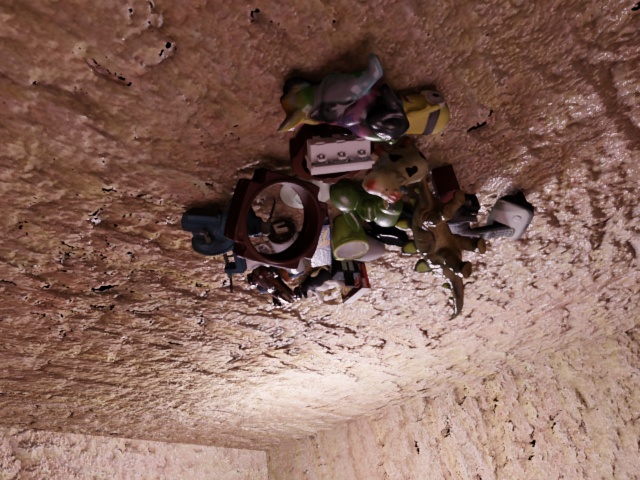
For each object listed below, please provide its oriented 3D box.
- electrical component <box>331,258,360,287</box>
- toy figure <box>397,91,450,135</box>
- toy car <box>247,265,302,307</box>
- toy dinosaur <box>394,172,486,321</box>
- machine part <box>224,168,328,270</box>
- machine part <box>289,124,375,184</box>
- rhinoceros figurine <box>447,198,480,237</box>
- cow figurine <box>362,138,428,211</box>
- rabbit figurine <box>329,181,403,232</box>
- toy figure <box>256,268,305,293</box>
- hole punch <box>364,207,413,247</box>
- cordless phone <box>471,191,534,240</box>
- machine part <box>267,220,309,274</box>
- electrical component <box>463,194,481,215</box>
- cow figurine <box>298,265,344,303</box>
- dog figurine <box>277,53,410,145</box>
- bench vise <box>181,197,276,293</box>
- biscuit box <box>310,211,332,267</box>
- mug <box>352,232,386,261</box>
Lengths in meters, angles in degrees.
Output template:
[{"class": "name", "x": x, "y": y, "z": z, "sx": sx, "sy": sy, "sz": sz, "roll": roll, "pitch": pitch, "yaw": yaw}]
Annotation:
[{"class": "electrical component", "x": 0.073, "y": 0.090, "z": 1.537, "sx": 0.075, "sy": 0.119, "sz": 0.047, "roll": 2, "pitch": 146, "yaw": -24}, {"class": "toy figure", "x": 0.166, "y": -0.245, "z": 1.064, "sx": 0.180, "sy": 0.082, "sz": 0.089, "roll": -11, "pitch": 144, "yaw": -2}, {"class": "toy car", "x": -0.124, "y": 0.135, "z": 1.516, "sx": 0.089, "sy": 0.053, "sz": 0.202, "roll": -24, "pitch": 137, "yaw": 14}, {"class": "toy dinosaur", "x": 0.293, "y": 0.020, "z": 1.297, "sx": 0.105, "sy": 0.470, "sz": 0.199, "roll": -33, "pitch": -157, "yaw": -28}, {"class": "machine part", "x": -0.095, "y": -0.044, "z": 1.178, "sx": 0.201, "sy": 0.201, "sz": 0.087, "roll": 15, "pitch": -179, "yaw": -29}, {"class": "machine part", "x": 0.024, "y": -0.192, "z": 1.133, "sx": 0.179, "sy": 0.056, "sz": 0.179, "roll": -8, "pitch": 148, "yaw": -5}, {"class": "rhinoceros figurine", "x": 0.343, "y": -0.028, "z": 1.362, "sx": 0.112, "sy": 0.073, "sz": 0.190, "roll": -15, "pitch": 148, "yaw": 3}, {"class": "cow figurine", "x": 0.158, "y": -0.136, "z": 1.124, "sx": 0.195, "sy": 0.127, "sz": 0.085, "roll": -24, "pitch": 154, "yaw": -44}, {"class": "rabbit figurine", "x": 0.103, "y": -0.098, "z": 1.284, "sx": 0.170, "sy": 0.121, "sz": 0.159, "roll": 13, "pitch": 153, "yaw": -3}, {"class": "toy figure", "x": -0.114, "y": 0.107, "z": 1.567, "sx": 0.154, "sy": 0.064, "sz": 0.057, "roll": -28, "pitch": 107, "yaw": 17}, {"class": "hole punch", "x": 0.198, "y": -0.035, "z": 1.424, "sx": 0.116, "sy": 0.092, "sz": 0.142, "roll": 3, "pitch": 167, "yaw": 45}, {"class": "cordless phone", "x": 0.462, "y": -0.050, "z": 1.435, "sx": 0.184, "sy": 0.089, "sz": 0.146, "roll": -13, "pitch": 149, "yaw": -9}, {"class": "machine part", "x": -0.083, "y": 0.020, "z": 1.419, "sx": 0.079, "sy": 0.079, "sz": 0.243, "roll": -14, "pitch": 149, "yaw": 5}, {"class": "electrical component", "x": 0.336, "y": -0.073, "z": 1.413, "sx": 0.134, "sy": 0.058, "sz": 0.114, "roll": 5, "pitch": 143, "yaw": -23}, {"class": "cow figurine", "x": -0.018, "y": 0.136, "z": 1.632, "sx": 0.167, "sy": 0.068, "sz": 0.098, "roll": -32, "pitch": 137, "yaw": 25}, {"class": "dog figurine", "x": 0.032, "y": -0.231, "z": 0.979, "sx": 0.219, "sy": 0.191, "sz": 0.108, "roll": -26, "pitch": -170, "yaw": 15}, {"class": "bench vise", "x": -0.213, "y": 0.002, "z": 1.293, "sx": 0.224, "sy": 0.129, "sz": 0.240, "roll": -3, "pitch": 130, "yaw": 2}, {"class": "biscuit box", "x": -0.003, "y": -0.004, "z": 1.419, "sx": 0.063, "sy": 0.059, "sz": 0.202, "roll": -9, "pitch": 149, "yaw": -2}, {"class": "mug", "x": 0.125, "y": 0.027, "z": 1.490, "sx": 0.107, "sy": 0.081, "sz": 0.109, "roll": 9, "pitch": 138, "yaw": -42}]
